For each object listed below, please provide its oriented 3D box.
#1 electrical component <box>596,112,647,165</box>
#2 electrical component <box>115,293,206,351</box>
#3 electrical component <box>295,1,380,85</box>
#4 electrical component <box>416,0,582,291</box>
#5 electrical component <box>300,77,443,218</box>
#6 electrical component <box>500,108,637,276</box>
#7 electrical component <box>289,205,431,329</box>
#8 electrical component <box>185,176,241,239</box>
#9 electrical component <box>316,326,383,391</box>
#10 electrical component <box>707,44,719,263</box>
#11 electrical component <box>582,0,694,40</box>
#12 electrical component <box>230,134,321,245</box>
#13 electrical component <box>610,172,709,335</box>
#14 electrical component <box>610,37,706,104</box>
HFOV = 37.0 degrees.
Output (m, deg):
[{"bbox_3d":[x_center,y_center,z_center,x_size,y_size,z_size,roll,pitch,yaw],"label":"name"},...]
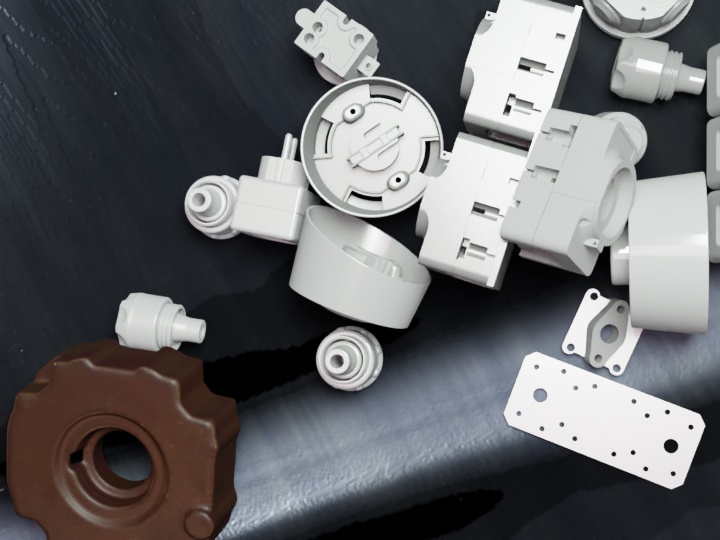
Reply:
[{"bbox_3d":[0.178,-0.089,0.741,0.040,0.078,0.040,0,99,0],"label":"electrical component"},{"bbox_3d":[-0.148,0.041,0.805,0.062,0.043,0.043,9,89,9],"label":"electrical component"},{"bbox_3d":[-0.014,-0.162,0.785,0.066,0.055,0.048,37,94,9],"label":"electrical component"},{"bbox_3d":[0.093,-0.084,0.738,0.060,0.105,0.186,18,90,10],"label":"electrical component"},{"bbox_3d":[0.010,-0.087,0.771,0.099,0.064,0.099,0,93,5],"label":"electrical component"},{"bbox_3d":[0.136,-0.048,0.674,0.056,0.050,0.089,18,81,33],"label":"electrical component"},{"bbox_3d":[0.000,0.000,0.756,0.099,0.099,0.064,21,97,10],"label":"electrical component"},{"bbox_3d":[-0.109,-0.048,0.792,0.048,0.062,0.048,0,87,10],"label":"electrical component"},{"bbox_3d":[-0.011,0.064,0.771,0.048,0.062,0.048,0,87,10],"label":"electrical component"},{"bbox_3d":[0.285,-0.079,0.721,0.089,0.062,0.150,1,88,-8],"label":"electrical component"},{"bbox_3d":[0.197,-0.205,0.753,0.080,0.051,0.080,0,87,10],"label":"electrical component"},{"bbox_3d":[-0.057,-0.060,0.782,0.047,0.066,0.076,11,89,10],"label":"electrical component"},{"bbox_3d":[0.199,-0.011,0.719,0.060,0.108,0.108,-1,87,15],"label":"electrical component"},{"bbox_3d":[0.209,-0.137,0.753,0.062,0.043,0.043,14,90,9],"label":"electrical component"}]
